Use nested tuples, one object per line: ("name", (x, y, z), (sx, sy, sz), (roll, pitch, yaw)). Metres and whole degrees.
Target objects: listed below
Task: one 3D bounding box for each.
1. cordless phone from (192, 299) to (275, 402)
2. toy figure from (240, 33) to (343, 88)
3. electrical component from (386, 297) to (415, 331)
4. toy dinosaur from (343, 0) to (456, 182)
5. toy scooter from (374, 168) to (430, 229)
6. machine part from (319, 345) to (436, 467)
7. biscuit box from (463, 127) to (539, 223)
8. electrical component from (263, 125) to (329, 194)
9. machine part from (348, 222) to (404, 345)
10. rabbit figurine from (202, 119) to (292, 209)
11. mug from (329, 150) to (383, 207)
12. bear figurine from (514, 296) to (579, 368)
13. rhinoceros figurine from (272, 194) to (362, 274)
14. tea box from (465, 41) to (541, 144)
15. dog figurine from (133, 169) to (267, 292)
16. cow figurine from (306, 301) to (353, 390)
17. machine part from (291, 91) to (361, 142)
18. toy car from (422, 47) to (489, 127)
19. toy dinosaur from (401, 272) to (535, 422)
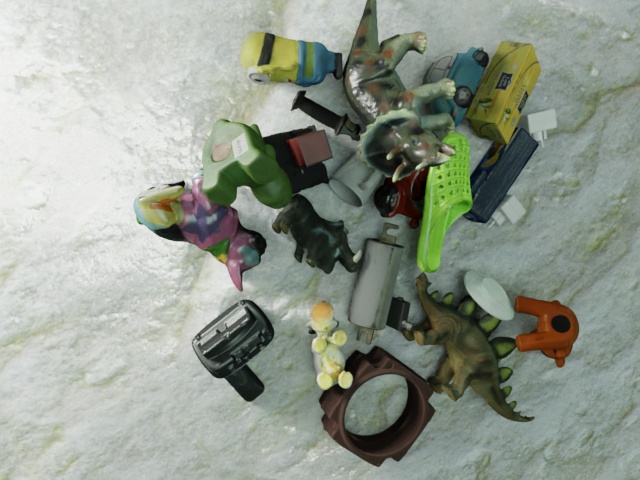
("cordless phone", (-0.137, 0.218, 1.017), (0.146, 0.089, 0.184), (-38, 117, -8))
("toy figure", (-0.050, -0.317, 0.951), (0.180, 0.082, 0.089), (-2, 80, -8))
("electrical component", (0.155, 0.144, 1.068), (0.021, 0.094, 0.063), (4, 100, -37))
("toy dinosaur", (0.113, -0.265, 0.948), (0.192, 0.131, 0.405), (-24, 69, -11))
("toy scooter", (0.178, -0.099, 1.041), (0.135, 0.075, 0.184), (49, 64, -38))
("machine part", (0.117, 0.337, 1.090), (0.201, 0.087, 0.201), (38, 88, -16))
("biscuit box", (0.357, -0.132, 1.099), (0.062, 0.059, 0.202), (36, 87, -19))
("electrical component", (-0.061, -0.141, 0.985), (0.134, 0.058, 0.114), (-18, 101, -13))
("machine part", (0.109, 0.085, 1.056), (0.079, 0.079, 0.243), (10, 96, -17))
("rabbit figurine", (-0.117, -0.112, 0.890), (0.121, 0.159, 0.170), (-36, 145, 11))
("mug", (0.081, -0.128, 1.005), (0.080, 0.110, 0.107), (40, 75, -16))
("bear figurine", (0.473, 0.197, 1.135), (0.132, 0.195, 0.120), (1, 69, 13))
("rhinoceros figurine", (-0.002, -0.003, 1.019), (0.190, 0.073, 0.112), (45, 74, -15))
("tea box", (0.360, -0.286, 1.048), (0.098, 0.068, 0.169), (26, 87, -53))
("dog figurine", (-0.201, -0.006, 0.943), (0.191, 0.108, 0.219), (-23, 106, -12))
("cow figurine", (0.014, 0.204, 1.048), (0.068, 0.098, 0.167), (-7, 81, -8))
("machine part", (0.014, -0.227, 0.990), (0.139, 0.084, 0.039), (27, 121, -9))
("toy car", (0.249, -0.297, 1.026), (0.103, 0.109, 0.161), (22, 83, 6))
("toy dinosaur", (0.317, 0.245, 1.124), (0.198, 0.105, 0.470), (-35, 111, -12))
